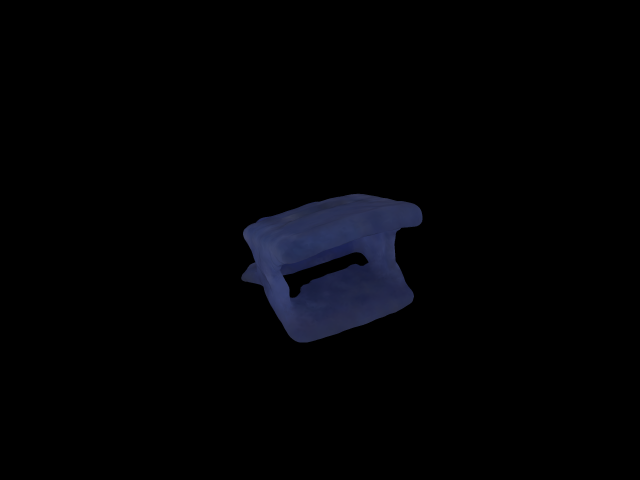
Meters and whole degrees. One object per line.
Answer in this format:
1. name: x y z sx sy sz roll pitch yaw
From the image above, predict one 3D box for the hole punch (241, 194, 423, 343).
1. hole punch: 0.004 0.001 0.400 0.109 0.091 0.100 -17 41 -21
